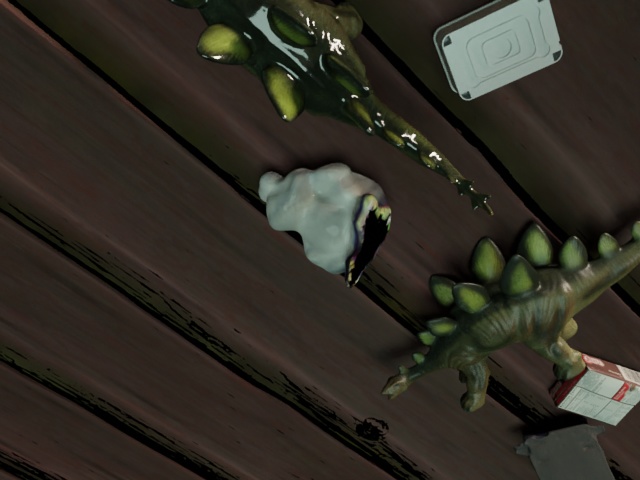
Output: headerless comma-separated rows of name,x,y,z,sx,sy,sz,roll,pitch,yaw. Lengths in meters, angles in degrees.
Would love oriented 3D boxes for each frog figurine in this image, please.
frog figurine,0.002,-0.032,0.645,0.161,0.125,0.134,25,133,29
